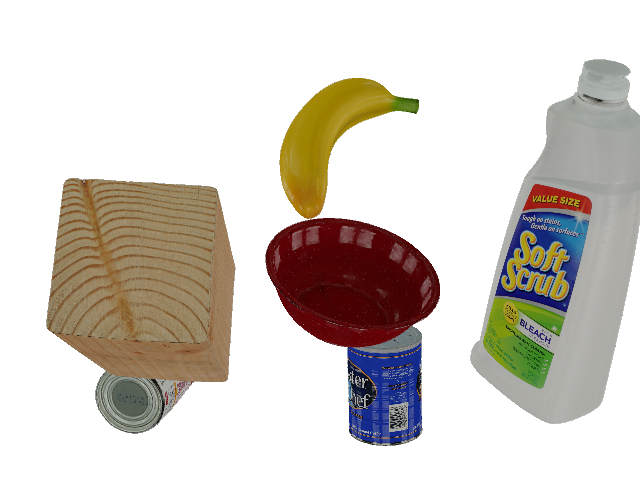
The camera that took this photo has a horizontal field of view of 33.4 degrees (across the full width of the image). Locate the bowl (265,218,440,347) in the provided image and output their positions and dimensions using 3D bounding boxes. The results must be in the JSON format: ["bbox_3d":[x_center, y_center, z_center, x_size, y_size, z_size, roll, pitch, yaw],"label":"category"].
[{"bbox_3d":[0.025,0.048,0.976,0.162,0.055,0.162,9,35,-7],"label":"bowl"}]

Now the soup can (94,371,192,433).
[{"bbox_3d":[-0.160,0.129,0.999,0.068,0.068,0.102,0,16,14],"label":"soup can"}]

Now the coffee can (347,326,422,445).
[{"bbox_3d":[0.088,0.194,1.455,0.103,0.140,0.103,-2,16,0],"label":"coffee can"}]

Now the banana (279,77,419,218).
[{"bbox_3d":[0.010,-0.083,0.824,0.070,0.037,0.197,19,40,20],"label":"banana"}]

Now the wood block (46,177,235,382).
[{"bbox_3d":[-0.106,0.034,0.688,0.090,0.091,0.206,4,-13,-1],"label":"wood block"}]

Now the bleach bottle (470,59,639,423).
[{"bbox_3d":[0.165,-0.002,0.723,0.068,0.251,0.103,-16,35,-29],"label":"bleach bottle"}]
